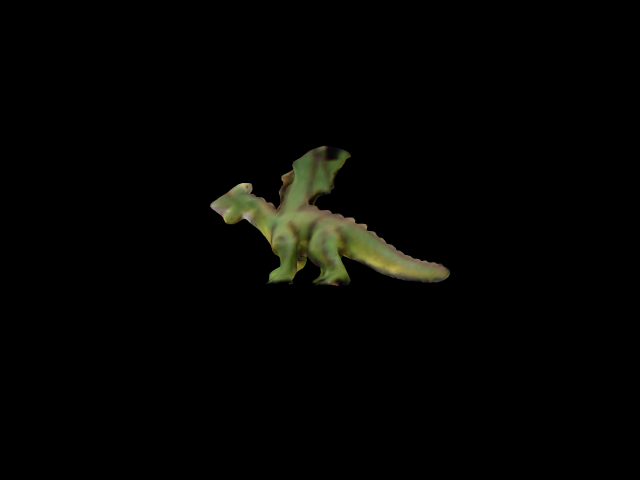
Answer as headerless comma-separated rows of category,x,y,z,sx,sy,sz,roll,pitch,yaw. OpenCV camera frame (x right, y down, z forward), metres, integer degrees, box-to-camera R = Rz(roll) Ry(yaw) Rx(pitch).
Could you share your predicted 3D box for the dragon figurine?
dragon figurine,0.003,-0.043,0.850,0.409,0.245,0.121,-3,-11,20
